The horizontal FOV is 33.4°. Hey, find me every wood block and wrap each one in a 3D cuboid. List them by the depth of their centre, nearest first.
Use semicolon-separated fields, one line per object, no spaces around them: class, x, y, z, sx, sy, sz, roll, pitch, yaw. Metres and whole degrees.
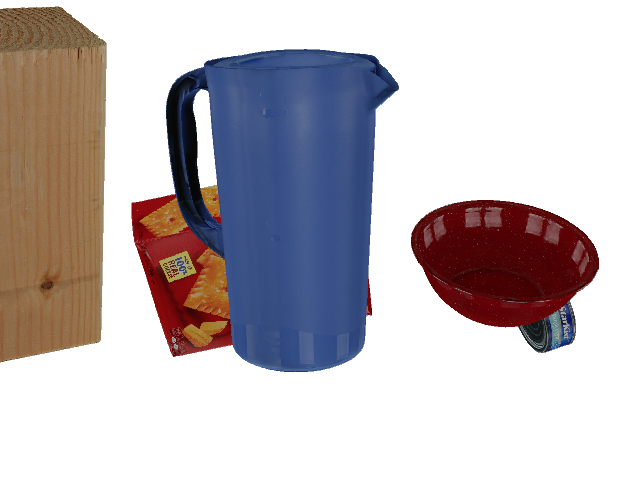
wood block;-0.195;-0.036;0.682;0.090;0.206;0.090;-10;31;-30

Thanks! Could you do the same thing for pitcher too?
pitcher;-0.030;-0.027;0.839;0.144;0.243;0.149;-8;16;-25

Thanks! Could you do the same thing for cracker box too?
cracker box;-0.063;0.021;1.050;0.213;0.164;0.072;-12;42;-3

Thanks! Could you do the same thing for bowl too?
bowl;0.157;0.027;0.933;0.162;0.055;0.162;2;33;-1

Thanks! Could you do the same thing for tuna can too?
tuna can;0.240;0.078;1.158;0.033;0.086;0.086;-18;4;-12
